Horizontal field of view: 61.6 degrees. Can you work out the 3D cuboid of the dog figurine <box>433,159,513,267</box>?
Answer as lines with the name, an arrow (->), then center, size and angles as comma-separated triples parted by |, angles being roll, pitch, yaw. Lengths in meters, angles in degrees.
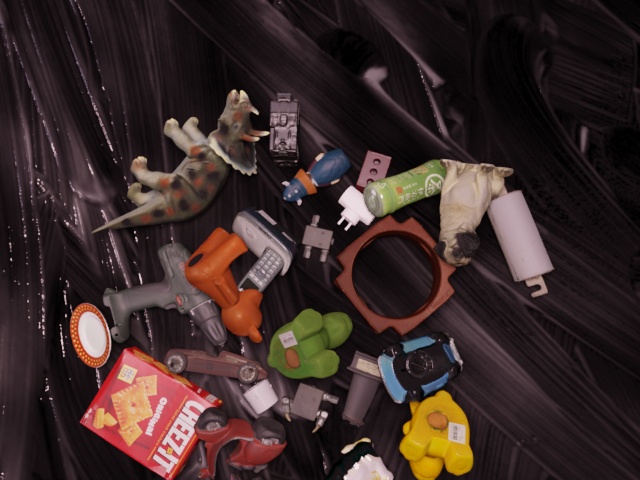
dog figurine -> 0.283, -0.050, 1.022 | 0.121, 0.172, 0.190 | 15, 103, 43

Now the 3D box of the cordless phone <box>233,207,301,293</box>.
cordless phone -> -0.140, 0.039, 1.081 | 0.147, 0.089, 0.184 | 41, 104, 7

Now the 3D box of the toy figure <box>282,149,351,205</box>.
toy figure -> -0.009, -0.128, 1.105 | 0.154, 0.057, 0.064 | -33, 76, 2

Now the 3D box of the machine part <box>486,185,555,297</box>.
machine part -> 0.392, -0.007, 1.060 | 0.079, 0.079, 0.243 | -19, 80, -1

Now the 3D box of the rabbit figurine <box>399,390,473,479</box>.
rabbit figurine -> 0.198, 0.365, 0.984 | 0.122, 0.173, 0.162 | 4, 37, 2

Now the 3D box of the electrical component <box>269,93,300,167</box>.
electrical component -> -0.070, -0.225, 1.093 | 0.058, 0.115, 0.134 | 1, 81, -2

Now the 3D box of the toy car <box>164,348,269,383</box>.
toy car -> -0.199, 0.240, 1.040 | 0.202, 0.089, 0.053 | 7, 78, 3

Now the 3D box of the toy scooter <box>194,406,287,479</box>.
toy scooter -> -0.159, 0.393, 1.009 | 0.184, 0.075, 0.135 | 20, 95, -21

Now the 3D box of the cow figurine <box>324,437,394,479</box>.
cow figurine -> 0.045, 0.451, 1.009 | 0.167, 0.068, 0.098 | -32, 76, -6

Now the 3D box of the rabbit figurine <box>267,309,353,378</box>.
rabbit figurine -> -0.007, 0.198, 1.019 | 0.159, 0.170, 0.121 | -39, 77, 38

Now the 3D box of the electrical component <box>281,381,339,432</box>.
electrical component -> -0.024, 0.321, 1.043 | 0.102, 0.045, 0.078 | 25, 85, 6

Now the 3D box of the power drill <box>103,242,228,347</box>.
power drill -> -0.312, 0.133, 1.066 | 0.207, 0.086, 0.232 | -22, 80, 3

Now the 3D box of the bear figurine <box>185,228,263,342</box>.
bear figurine -> -0.159, 0.091, 1.020 | 0.132, 0.120, 0.195 | -47, 114, -14

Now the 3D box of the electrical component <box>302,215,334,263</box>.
electrical component -> -0.002, -0.003, 1.103 | 0.063, 0.021, 0.094 | 12, 81, 4

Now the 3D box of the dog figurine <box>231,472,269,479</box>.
dog figurine -> -0.138, 0.547, 0.986 | 0.191, 0.108, 0.219 | -31, 77, 0

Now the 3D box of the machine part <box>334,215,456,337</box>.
machine part -> 0.145, 0.070, 1.054 | 0.201, 0.087, 0.201 | -39, 82, -5

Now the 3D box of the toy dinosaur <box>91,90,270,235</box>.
toy dinosaur -> -0.265, -0.121, 1.090 | 0.192, 0.131, 0.404 | 37, 91, 7

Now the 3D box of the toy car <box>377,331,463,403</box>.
toy car -> 0.181, 0.238, 1.018 | 0.162, 0.103, 0.109 | -21, 78, -16

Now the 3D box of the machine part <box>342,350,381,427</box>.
machine part -> 0.082, 0.291, 1.048 | 0.084, 0.039, 0.139 | 17, 80, -4
